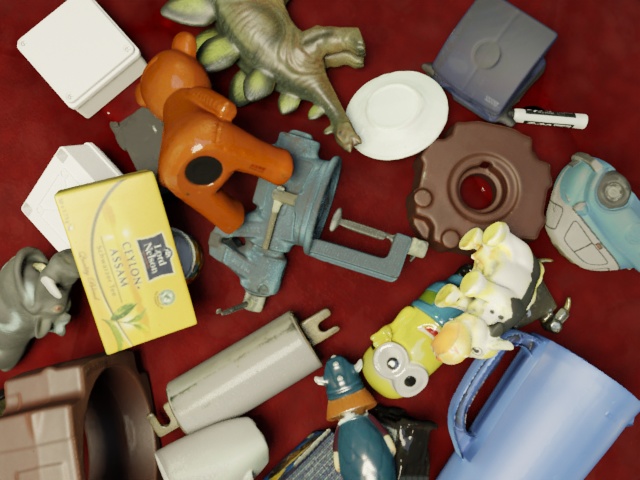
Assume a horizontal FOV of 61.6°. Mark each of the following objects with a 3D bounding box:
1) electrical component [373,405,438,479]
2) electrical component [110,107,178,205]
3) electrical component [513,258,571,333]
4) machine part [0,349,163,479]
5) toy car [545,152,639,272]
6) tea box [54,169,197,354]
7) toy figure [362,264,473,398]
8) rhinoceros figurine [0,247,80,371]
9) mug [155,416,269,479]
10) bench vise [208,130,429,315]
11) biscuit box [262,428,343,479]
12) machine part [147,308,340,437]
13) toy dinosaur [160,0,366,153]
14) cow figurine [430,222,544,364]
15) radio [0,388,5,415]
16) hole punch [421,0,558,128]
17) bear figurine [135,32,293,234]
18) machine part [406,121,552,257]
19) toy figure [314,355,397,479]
[{"bbox_3d":[0.085,0.255,0.610,0.047,0.075,0.119,15,79,-30],"label":"electrical component"},{"bbox_3d":[-0.171,-0.119,0.662,0.134,0.058,0.115,-30,87,-3],"label":"electrical component"},{"bbox_3d":[0.253,0.067,0.651,0.078,0.045,0.102,-22,85,-4],"label":"electrical component"},{"bbox_3d":[-0.240,0.222,0.553,0.087,0.201,0.201,-12,85,2],"label":"machine part"},{"bbox_3d":[0.327,-0.020,0.641,0.103,0.109,0.161,-35,97,19],"label":"toy car"},{"bbox_3d":[-0.201,0.019,0.561,0.098,0.068,0.169,-19,105,-19],"label":"tea box"},{"bbox_3d":[0.128,0.110,0.630,0.082,0.089,0.180,39,75,23],"label":"toy figure"},{"bbox_3d":[-0.336,0.075,0.605,0.112,0.073,0.190,47,108,4],"label":"rhinoceros figurine"},{"bbox_3d":[-0.103,0.240,0.562,0.107,0.110,0.080,-25,128,-28],"label":"mug"},{"bbox_3d":[0.000,-0.002,0.623,0.241,0.129,0.223,17,87,5],"label":"bench vise"},{"bbox_3d":[-0.050,0.295,0.579,0.203,0.059,0.063,-35,86,-30],"label":"biscuit box"},{"bbox_3d":[-0.086,0.156,0.624,0.243,0.079,0.079,-31,85,-4],"label":"machine part"},{"bbox_3d":[-0.091,-0.295,0.660,0.198,0.105,0.471,-30,81,0],"label":"toy dinosaur"},{"bbox_3d":[0.180,0.070,0.570,0.098,0.068,0.167,36,65,-13],"label":"cow figurine"},{"bbox_3d":[-0.338,0.281,0.581,0.073,0.131,0.229,-31,85,-2],"label":"radio"},{"bbox_3d":[0.208,-0.220,0.652,0.142,0.092,0.116,40,88,13],"label":"hole punch"},{"bbox_3d":[-0.129,-0.122,0.584,0.120,0.131,0.196,-43,44,19],"label":"bear figurine"},{"bbox_3d":[0.194,-0.060,0.660,0.179,0.056,0.179,0,83,-1],"label":"machine part"},{"bbox_3d":[0.038,0.203,0.589,0.064,0.057,0.154,-5,60,-23],"label":"toy figure"}]
